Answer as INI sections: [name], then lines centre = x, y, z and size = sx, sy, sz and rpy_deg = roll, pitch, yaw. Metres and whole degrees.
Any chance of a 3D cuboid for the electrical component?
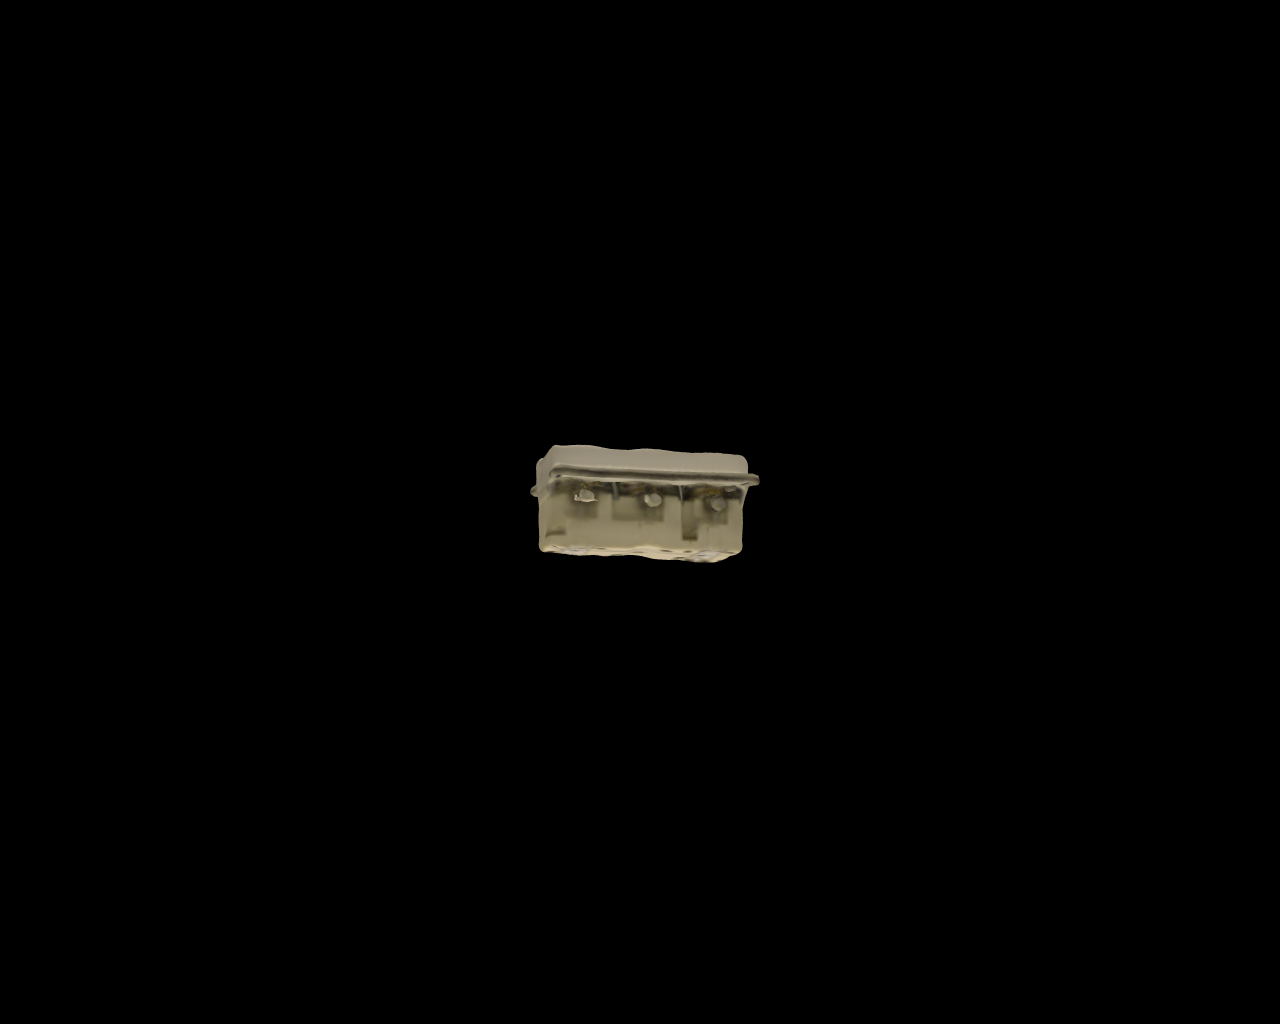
[electrical component]
centre = 0.001, -0.003, 0.650
size = 0.121, 0.063, 0.078
rpy_deg = 3, -11, -16
